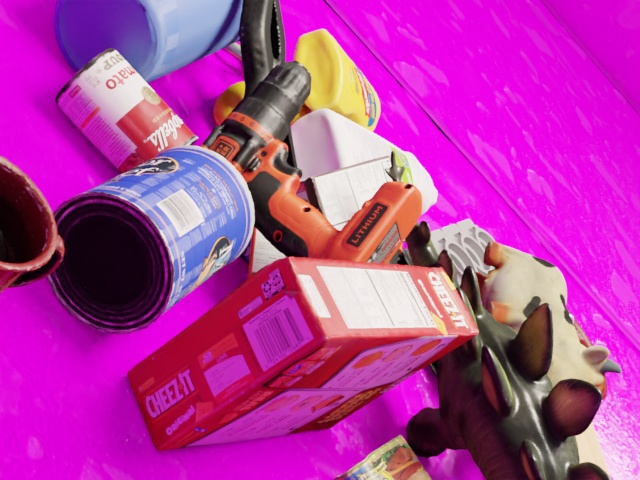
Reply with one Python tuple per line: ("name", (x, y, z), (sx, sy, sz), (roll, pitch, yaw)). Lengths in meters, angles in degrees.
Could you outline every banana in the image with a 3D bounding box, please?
("banana", (-0.063, -0.135, 1.118), (0.197, 0.037, 0.069), (-30, 100, -62))

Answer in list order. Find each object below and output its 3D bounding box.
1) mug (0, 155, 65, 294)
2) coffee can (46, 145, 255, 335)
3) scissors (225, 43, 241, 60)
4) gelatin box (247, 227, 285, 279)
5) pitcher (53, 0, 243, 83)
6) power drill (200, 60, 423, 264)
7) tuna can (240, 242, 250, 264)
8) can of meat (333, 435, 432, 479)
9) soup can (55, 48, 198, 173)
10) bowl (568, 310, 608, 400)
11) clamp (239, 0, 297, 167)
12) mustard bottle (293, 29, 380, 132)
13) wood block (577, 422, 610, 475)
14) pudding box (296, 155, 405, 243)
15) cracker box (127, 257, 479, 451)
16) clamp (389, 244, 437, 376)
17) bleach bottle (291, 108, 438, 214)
("mug", (-0.212, 0.004, 0.651), (0.117, 0.082, 0.093), (16, 43, -49))
("coffee can", (-0.121, -0.004, 0.781), (0.103, 0.103, 0.140), (50, 27, -1))
("scissors", (-0.052, -0.188, 1.212), (0.096, 0.016, 0.201), (35, 6, 17))
("gelatin box", (-0.026, 0.032, 0.904), (0.073, 0.030, 0.089), (7, 61, -5))
("pitcher", (-0.152, -0.229, 1.001), (0.242, 0.149, 0.145), (-51, 139, -60))
("power drill", (-0.012, -0.048, 0.880), (0.188, 0.184, 0.057), (29, -14, 24))
("tuna can", (-0.048, -0.008, 0.979), (0.086, 0.034, 0.086), (37, 30, -26))
("can of meat", (0.056, 0.210, 0.842), (0.084, 0.058, 0.101), (54, 26, 13))
("soup can", (-0.159, -0.099, 0.881), (0.102, 0.069, 0.068), (47, 27, -5))
("bowl", (0.273, 0.134, 1.277), (0.162, 0.055, 0.162), (37, 30, -26))
("clamp", (-0.054, -0.150, 1.003), (0.164, 0.036, 0.210), (-40, 128, -76))
("mustard bottle", (0.028, -0.167, 1.240), (0.191, 0.058, 0.096), (31, 45, -68))
("wood block", (0.217, 0.206, 1.061), (0.090, 0.091, 0.206), (32, 32, -31))
("pudding box", (0.033, -0.028, 1.041), (0.113, 0.039, 0.090), (-18, 91, -42))
("cracker box", (-0.007, 0.082, 0.783), (0.213, 0.164, 0.072), (5, 54, -55))
("clamp", (0.080, 0.058, 1.088), (0.120, 0.039, 0.171), (41, 21, -43))
("bleach bottle", (0.064, -0.067, 1.197), (0.250, 0.068, 0.102), (18, 55, -54))
